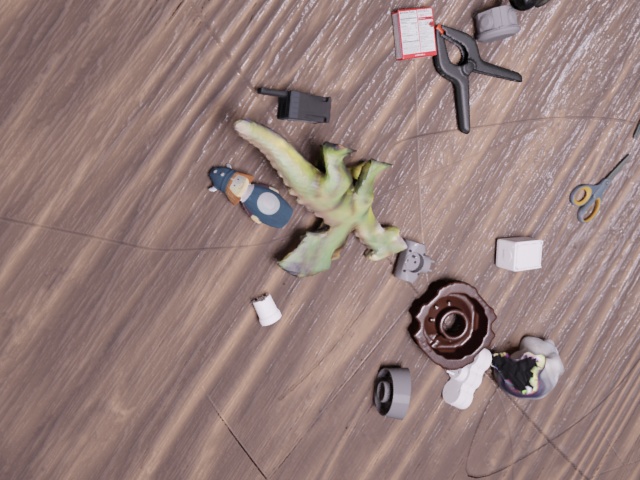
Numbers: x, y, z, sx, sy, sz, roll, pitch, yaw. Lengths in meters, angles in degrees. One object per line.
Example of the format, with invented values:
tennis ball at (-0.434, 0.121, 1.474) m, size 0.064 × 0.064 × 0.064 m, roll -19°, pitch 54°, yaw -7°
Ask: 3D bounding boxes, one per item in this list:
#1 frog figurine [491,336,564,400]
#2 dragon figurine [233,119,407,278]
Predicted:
frog figurine at (0.456, 0.275, 1.117) m, size 0.159 × 0.135 × 0.124 m, roll 4°, pitch 59°, yaw -51°
dragon figurine at (0.003, -0.044, 0.880) m, size 0.409 × 0.123 × 0.241 m, roll 11°, pitch 100°, yaw -35°
